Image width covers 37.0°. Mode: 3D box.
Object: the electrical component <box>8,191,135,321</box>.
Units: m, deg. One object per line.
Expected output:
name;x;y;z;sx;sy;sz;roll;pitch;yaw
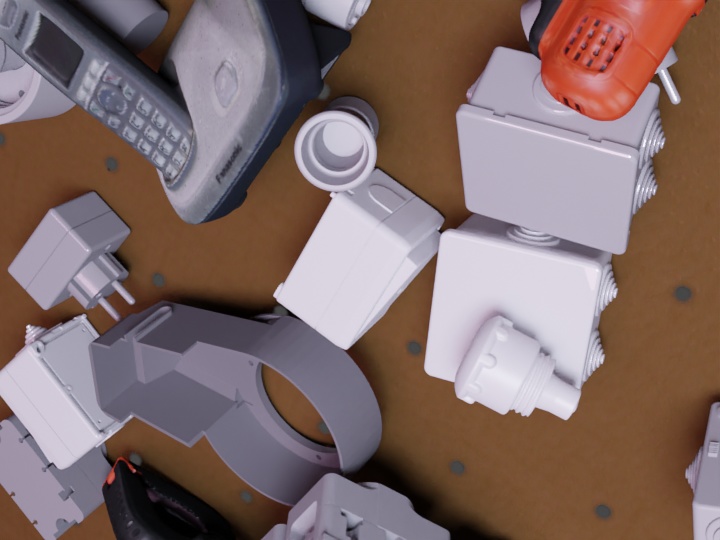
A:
electrical component;-0.182;0.000;0.719;0.076;0.047;0.065;46;121;3

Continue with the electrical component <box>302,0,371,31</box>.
electrical component;-0.025;-0.160;0.589;0.065;0.044;0.044;30;119;6

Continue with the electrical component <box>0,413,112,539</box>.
electrical component;-0.225;0.141;0.787;0.050;0.056;0.089;-37;92;31

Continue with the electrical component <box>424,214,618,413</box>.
electrical component;0.089;0.021;0.599;0.100;0.048;0.099;14;114;20

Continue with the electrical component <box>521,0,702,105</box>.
electrical component;0.132;-0.114;0.532;0.077;0.043;0.079;-24;98;30

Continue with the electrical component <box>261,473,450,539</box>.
electrical component;0.029;0.206;0.654;0.186;0.060;0.105;30;122;-17

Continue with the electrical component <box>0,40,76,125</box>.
electrical component;-0.229;-0.143;0.678;0.108;0.060;0.108;9;113;22

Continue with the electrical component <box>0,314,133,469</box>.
electrical component;-0.208;0.081;0.753;0.061;0.062;0.096;-38;91;31

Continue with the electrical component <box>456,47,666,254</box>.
electrical component;0.100;-0.060;0.541;0.100;0.048;0.099;18;155;18

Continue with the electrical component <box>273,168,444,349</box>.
electrical component;0.000;0.000;0.625;0.061;0.062;0.096;36;120;9

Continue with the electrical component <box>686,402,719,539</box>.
electrical component;0.218;0.113;0.547;0.100;0.099;0.048;3;123;24

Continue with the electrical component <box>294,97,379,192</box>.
electrical component;-0.010;-0.074;0.599;0.044;0.065;0.044;2;111;6

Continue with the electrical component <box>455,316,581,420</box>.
electrical component;0.084;0.056;0.560;0.062;0.048;0.048;27;118;6
